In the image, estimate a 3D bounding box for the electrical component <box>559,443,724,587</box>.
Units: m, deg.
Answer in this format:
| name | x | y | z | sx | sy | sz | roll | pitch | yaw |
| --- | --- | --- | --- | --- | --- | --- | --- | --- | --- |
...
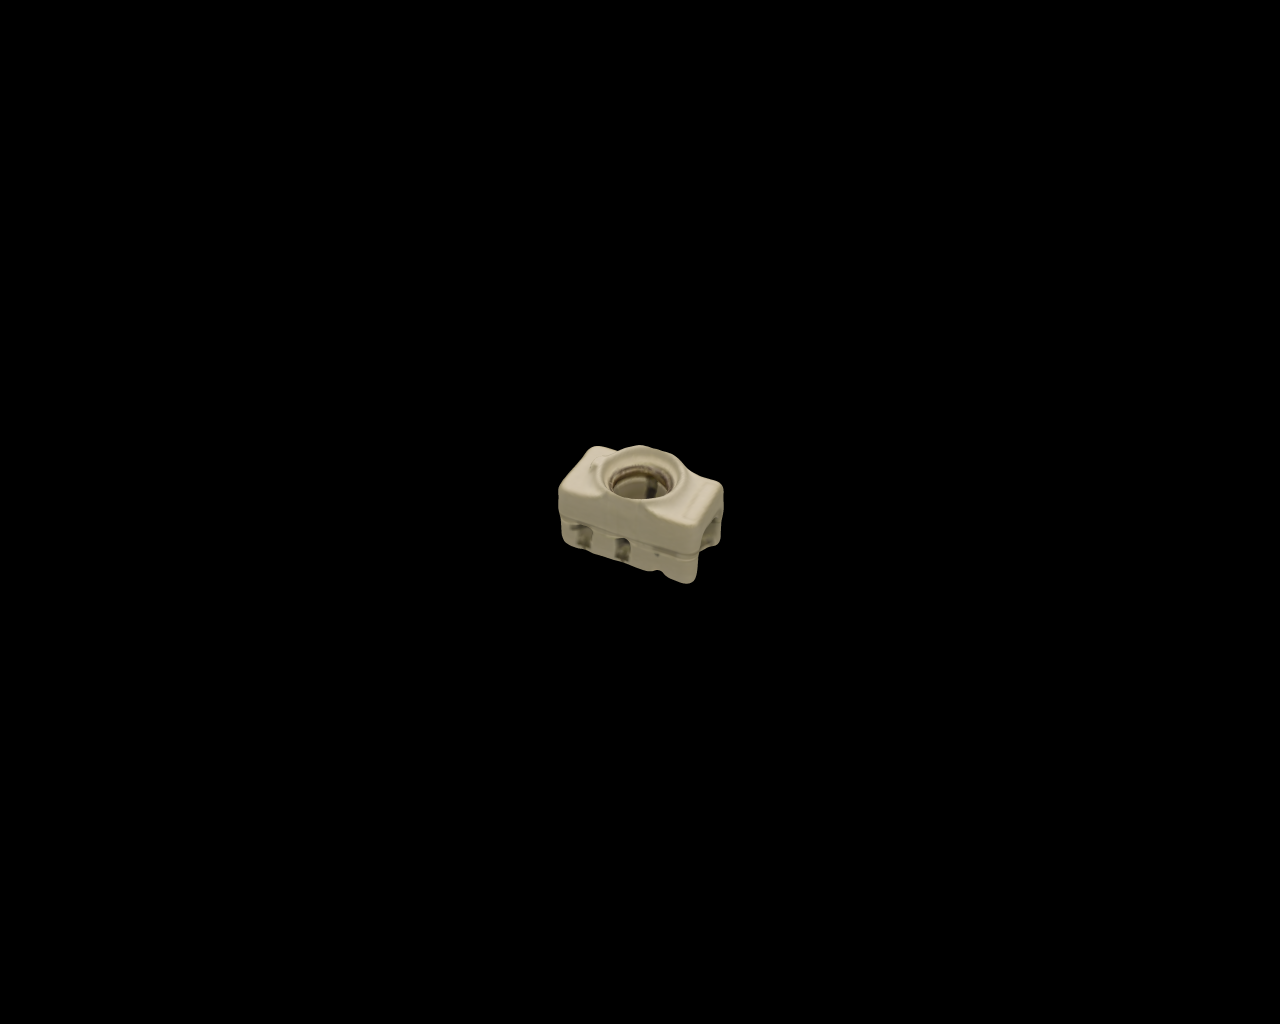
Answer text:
| name | x | y | z | sx | sy | sz | roll | pitch | yaw |
| --- | --- | --- | --- | --- | --- | --- | --- | --- | --- |
| electrical component | 0.001 | -0.003 | 0.650 | 0.089 | 0.055 | 0.050 | 18 | 44 | 19 |
